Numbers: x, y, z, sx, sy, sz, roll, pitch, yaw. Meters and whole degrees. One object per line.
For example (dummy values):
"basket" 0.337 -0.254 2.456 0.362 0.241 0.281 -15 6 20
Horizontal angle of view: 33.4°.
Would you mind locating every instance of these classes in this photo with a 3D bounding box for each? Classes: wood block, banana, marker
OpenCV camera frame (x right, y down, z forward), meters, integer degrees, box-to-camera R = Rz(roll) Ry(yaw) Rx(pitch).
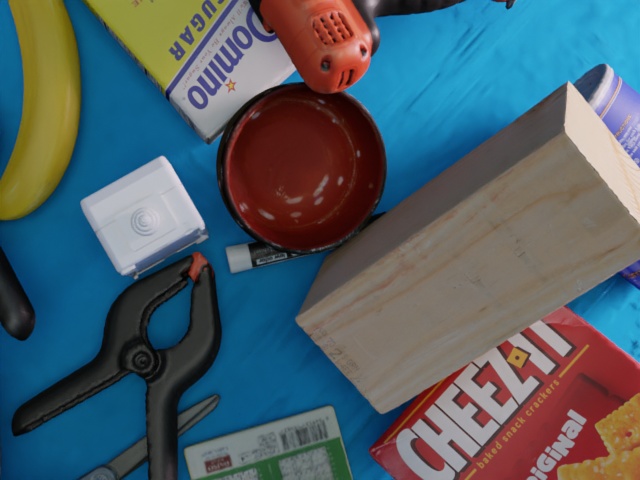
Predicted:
"wood block" 0.096 0.009 0.662 0.206 0.090 0.090 -36 102 27
"banana" -0.194 -0.098 0.715 0.069 0.037 0.198 9 88 -6
"marker" -0.005 0.001 0.740 0.121 0.020 0.020 -13 90 -5

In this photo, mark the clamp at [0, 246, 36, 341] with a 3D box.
"clamp" -0.267 -0.032 0.699 0.165 0.036 0.210 -7 82 12

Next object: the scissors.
"scissors" -0.148 0.184 0.724 0.201 0.016 0.096 -20 89 -5

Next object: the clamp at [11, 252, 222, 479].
"clamp" -0.111 0.093 0.715 0.120 0.039 0.171 37 85 1

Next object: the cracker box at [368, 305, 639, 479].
"cracker box" 0.164 0.153 0.687 0.214 0.072 0.164 41 84 22

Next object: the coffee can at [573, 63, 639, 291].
"coffee can" 0.210 -0.035 0.720 0.140 0.103 0.103 38 86 -4

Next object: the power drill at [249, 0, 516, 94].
"power drill" 0.033 -0.196 0.705 0.187 0.057 0.184 -22 70 -17

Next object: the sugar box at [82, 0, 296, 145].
"sugar box" -0.099 -0.160 0.721 0.093 0.048 0.176 -42 92 -5
